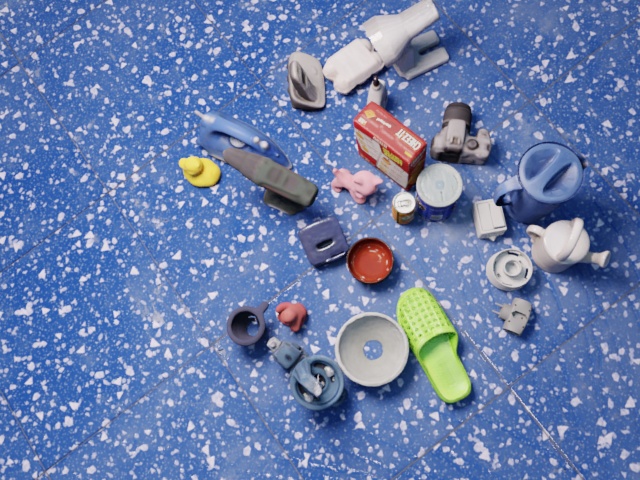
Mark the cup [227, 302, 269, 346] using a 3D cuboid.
[{"bbox_3d":[-0.157,0.196,1.355,0.091,0.095,0.118,40,85,13],"label":"cup"}]

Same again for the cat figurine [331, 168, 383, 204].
[{"bbox_3d":[0.087,-0.141,1.389,0.127,0.118,0.067,26,82,12],"label":"cat figurine"}]

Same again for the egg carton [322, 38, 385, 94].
[{"bbox_3d":[0.086,-0.450,1.482,0.150,0.069,0.107,-36,76,-2],"label":"egg carton"}]

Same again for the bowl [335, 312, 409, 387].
[{"bbox_3d":[0.120,0.252,1.321,0.167,0.075,0.167,-1,77,6],"label":"bowl"}]

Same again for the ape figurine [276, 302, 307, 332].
[{"bbox_3d":[-0.069,0.179,1.350,0.076,0.092,0.078,-21,76,2],"label":"ape figurine"}]

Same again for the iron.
[{"bbox_3d":[-0.194,-0.253,1.434,0.258,0.141,0.119,23,81,11],"label":"iron"}]

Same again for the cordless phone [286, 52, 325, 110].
[{"bbox_3d":[-0.043,-0.419,1.430,0.094,0.185,0.147,-8,77,5],"label":"cordless phone"}]

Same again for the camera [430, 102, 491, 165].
[{"bbox_3d":[0.347,-0.264,1.394,0.143,0.101,0.137,9,79,9],"label":"camera"}]

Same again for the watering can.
[{"bbox_3d":[0.547,0.008,1.263,0.172,0.194,0.101,4,78,8],"label":"watering can"}]

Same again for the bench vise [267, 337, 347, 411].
[{"bbox_3d":[-0.042,0.299,1.254,0.207,0.220,0.121,20,81,11],"label":"bench vise"}]

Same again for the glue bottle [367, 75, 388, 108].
[{"bbox_3d":[0.139,-0.357,1.401,0.037,0.173,0.078,20,81,11],"label":"glue bottle"}]

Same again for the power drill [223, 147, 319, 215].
[{"bbox_3d":[-0.108,-0.133,1.363,0.229,0.208,0.076,24,81,11],"label":"power drill"}]

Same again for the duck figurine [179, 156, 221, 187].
[{"bbox_3d":[-0.310,-0.182,1.461,0.104,0.086,0.077,17,80,10],"label":"duck figurine"}]

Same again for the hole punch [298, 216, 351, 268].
[{"bbox_3d":[0.013,0.005,1.379,0.108,0.091,0.101,-24,76,1],"label":"hole punch"}]

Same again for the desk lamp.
[{"bbox_3d":[0.212,-0.491,1.402,0.203,0.214,0.118,-25,76,1],"label":"desk lamp"}]
